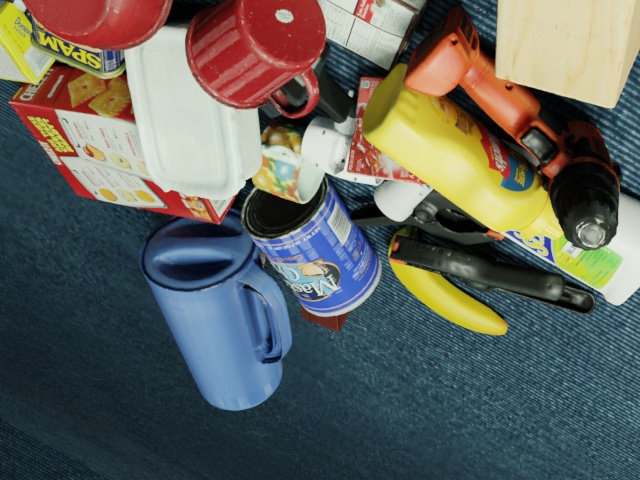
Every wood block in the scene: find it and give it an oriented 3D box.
[{"bbox_3d":[0.168,-0.192,0.671,0.090,0.090,0.206,19,152,18],"label":"wood block"}]

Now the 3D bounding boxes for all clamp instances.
[{"bbox_3d":[0.102,-0.032,1.059,0.171,0.039,0.120,26,151,10],"label":"clamp"},{"bbox_3d":[0.171,0.035,1.073,0.210,0.036,0.164,15,176,33],"label":"clamp"}]

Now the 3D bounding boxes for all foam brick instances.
[{"bbox_3d":[0.009,0.066,1.297,0.053,0.051,0.078,21,151,15],"label":"foam brick"}]

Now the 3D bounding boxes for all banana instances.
[{"bbox_3d":[0.131,0.049,1.175,0.070,0.037,0.197,-4,139,46],"label":"banana"}]

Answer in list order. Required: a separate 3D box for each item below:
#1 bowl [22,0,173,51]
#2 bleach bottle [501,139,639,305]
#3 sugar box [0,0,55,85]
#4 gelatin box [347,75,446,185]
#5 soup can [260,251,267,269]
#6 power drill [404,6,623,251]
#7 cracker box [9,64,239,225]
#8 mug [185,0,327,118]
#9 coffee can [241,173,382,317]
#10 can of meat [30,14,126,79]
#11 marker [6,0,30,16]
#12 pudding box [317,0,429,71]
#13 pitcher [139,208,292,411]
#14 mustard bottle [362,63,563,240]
[{"bbox_3d":[-0.209,-0.229,0.919,0.162,0.055,0.162,12,126,17],"label":"bowl"},{"bbox_3d":[0.181,-0.037,0.959,0.251,0.068,0.103,27,152,5],"label":"bleach bottle"},{"bbox_3d":[-0.382,-0.223,1.159,0.176,0.048,0.093,15,150,30],"label":"sugar box"},{"bbox_3d":[0.066,-0.097,0.931,0.073,0.089,0.030,11,-177,32],"label":"gelatin box"},{"bbox_3d":[-0.123,0.015,1.310,0.102,0.068,0.069,38,151,-21],"label":"soup can"},{"bbox_3d":[0.149,-0.084,0.805,0.187,0.184,0.057,41,114,-10],"label":"power drill"},{"bbox_3d":[-0.209,-0.108,1.173,0.214,0.072,0.164,12,148,29],"label":"cracker box"},{"bbox_3d":[-0.042,-0.150,0.846,0.117,0.093,0.082,57,146,-7],"label":"mug"},{"bbox_3d":[-0.008,0.001,1.145,0.103,0.102,0.140,5,145,36],"label":"coffee can"},{"bbox_3d":[-0.230,-0.214,1.026,0.102,0.057,0.084,24,150,6],"label":"can of meat"},{"bbox_3d":[-0.280,-0.228,1.086,0.121,0.020,0.020,33,152,-11],"label":"marker"},{"bbox_3d":[0.026,-0.194,0.851,0.113,0.039,0.090,29,156,2],"label":"pudding box"},{"bbox_3d":[-0.108,0.092,1.239,0.145,0.149,0.243,-14,134,-1],"label":"pitcher"},{"bbox_3d":[0.124,-0.060,0.863,0.191,0.096,0.058,35,119,-15],"label":"mustard bottle"}]
